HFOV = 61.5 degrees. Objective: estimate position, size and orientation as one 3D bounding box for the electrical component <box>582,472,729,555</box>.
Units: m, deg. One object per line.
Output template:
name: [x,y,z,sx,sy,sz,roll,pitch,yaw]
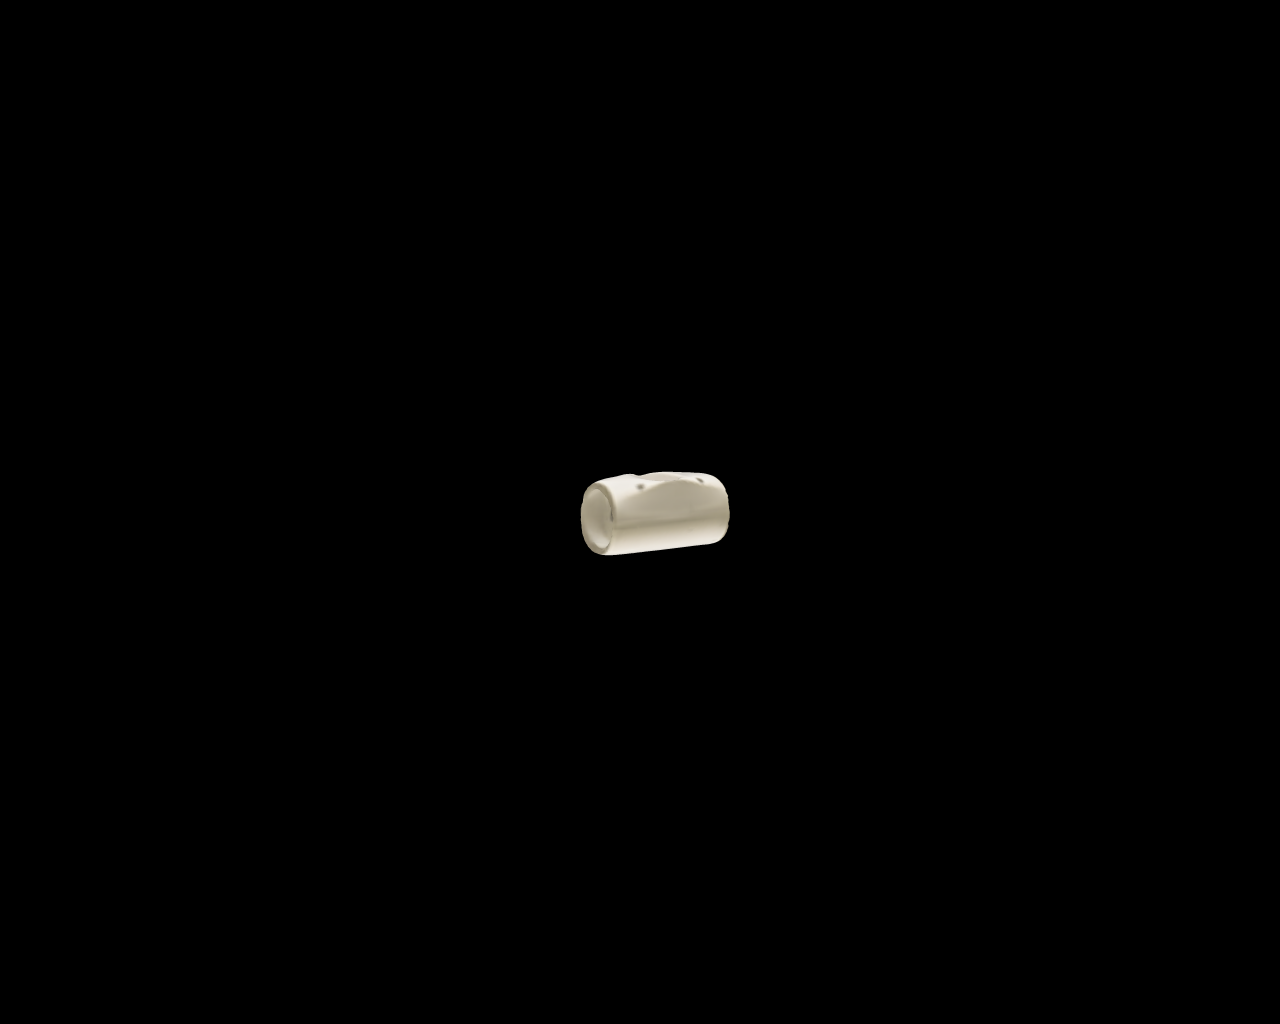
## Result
electrical component: [0.001,-0.003,0.650,0.077,0.043,0.079,-5,12,-28]
